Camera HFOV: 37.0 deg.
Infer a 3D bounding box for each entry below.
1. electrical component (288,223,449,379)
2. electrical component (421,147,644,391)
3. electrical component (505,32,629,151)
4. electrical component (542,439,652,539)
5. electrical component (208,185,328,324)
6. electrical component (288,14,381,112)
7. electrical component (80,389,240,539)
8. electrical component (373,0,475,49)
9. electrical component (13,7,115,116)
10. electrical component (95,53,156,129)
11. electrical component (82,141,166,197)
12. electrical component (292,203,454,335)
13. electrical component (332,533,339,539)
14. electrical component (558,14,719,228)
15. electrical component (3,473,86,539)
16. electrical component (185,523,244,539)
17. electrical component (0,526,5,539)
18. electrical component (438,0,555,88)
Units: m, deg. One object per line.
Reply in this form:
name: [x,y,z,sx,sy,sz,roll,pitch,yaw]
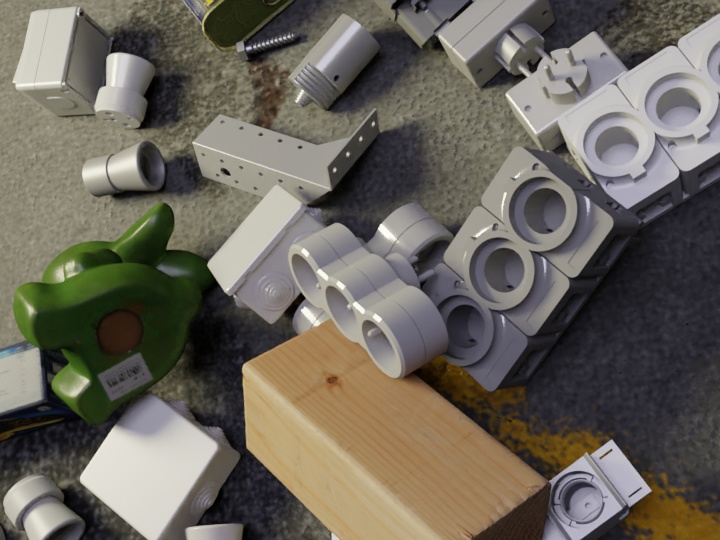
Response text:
electrical component: [0.017,0.012,0.753,0.074,0.052,0.138,-28,47,-23]
electrical component: [0.111,0.000,0.755,0.089,0.062,0.150,43,114,27]
electrical component: [0.155,-0.141,0.808,0.083,0.076,0.047,-35,64,7]
electrical component: [0.150,0.155,0.717,0.081,0.064,0.042,-37,65,6]
electrical component: [-0.067,-0.012,0.841,0.099,0.048,0.100,-49,22,-1]
electrical component: [-0.025,-0.169,0.902,0.043,0.043,0.081,41,89,27]
electrical component: [-0.154,0.154,0.839,0.100,0.048,0.099,31,85,26]
electrical component: [0.076,-0.243,0.874,0.121,0.078,0.063,-43,93,3]
electrical component: [-0.274,-0.197,0.994,0.061,0.062,0.096,0,73,20]
electrical component: [-0.212,-0.161,0.968,0.045,0.045,0.055,5,75,22]
electrical component: [-0.210,-0.086,0.945,0.065,0.044,0.044,-9,70,22]
electrical component: [0.000,0.000,0.831,0.138,0.052,0.073,-45,61,2]
electrical component: [0.004,0.227,0.742,0.052,0.074,0.138,-5,71,19]
electrical component: [0.231,-0.108,0.776,0.150,0.062,0.089,-32,65,8]
electrical component: [-0.254,0.197,0.865,0.045,0.045,0.055,-48,63,0]
electrical component: [-0.108,0.224,0.804,0.044,0.044,0.065,-9,74,17]
electrical component: [-0.302,0.250,0.849,0.052,0.074,0.138,-45,64,2]
electrical component: [0.120,-0.180,0.850,0.083,0.047,0.075,-41,64,3]
